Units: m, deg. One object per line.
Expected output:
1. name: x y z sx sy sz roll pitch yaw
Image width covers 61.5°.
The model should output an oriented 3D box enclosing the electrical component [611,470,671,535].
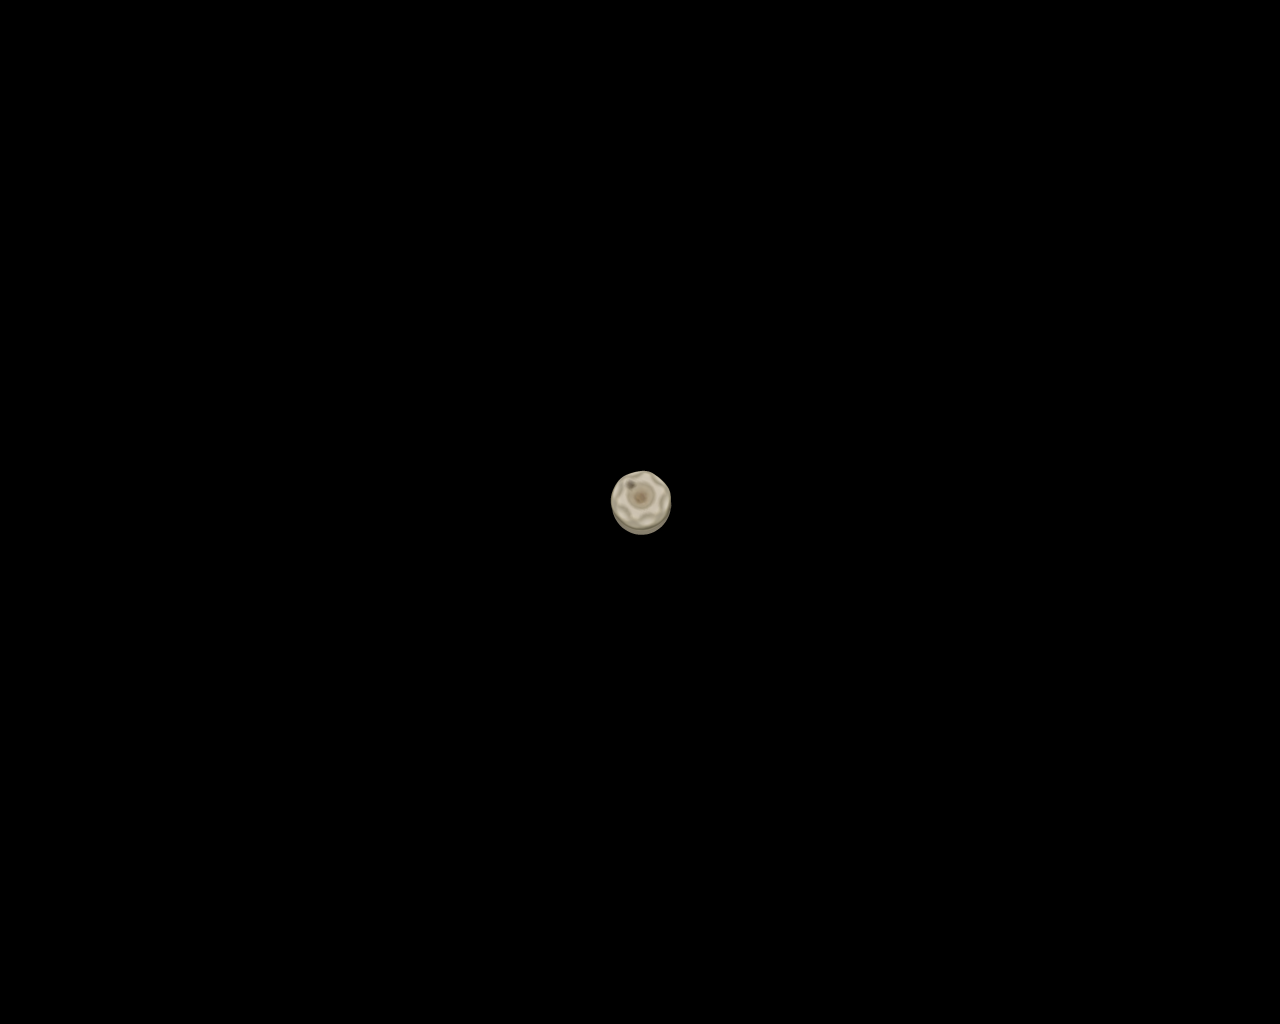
1. electrical component: 0.001 -0.003 0.650 0.035 0.035 0.061 0 -13 0
